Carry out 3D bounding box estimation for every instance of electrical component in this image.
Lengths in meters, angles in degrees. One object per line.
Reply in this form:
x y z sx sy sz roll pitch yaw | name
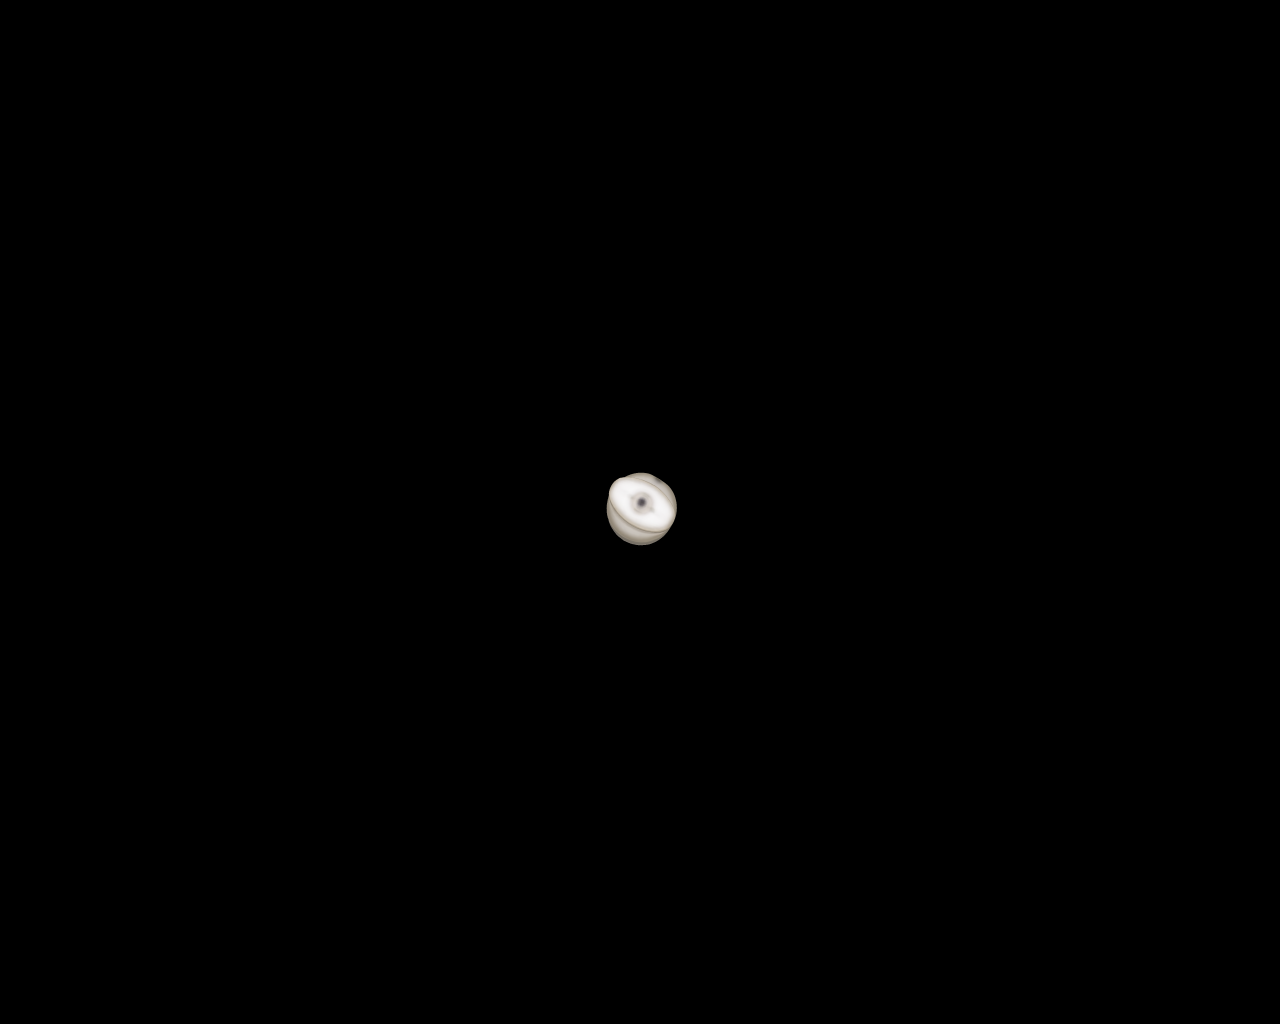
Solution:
0.001 -0.003 0.650 0.043 0.043 0.081 0 -4 0 | electrical component
